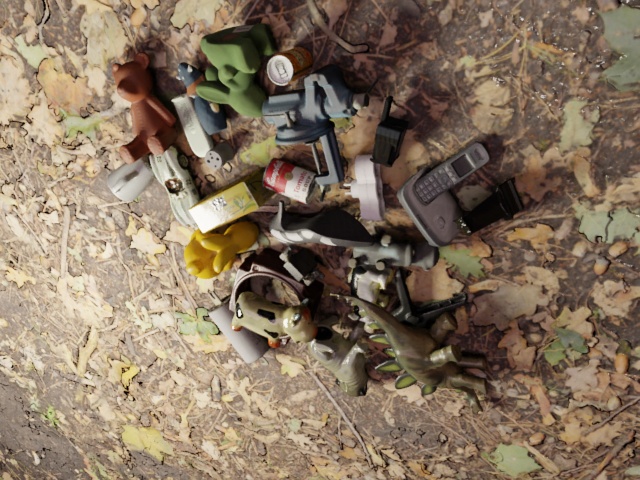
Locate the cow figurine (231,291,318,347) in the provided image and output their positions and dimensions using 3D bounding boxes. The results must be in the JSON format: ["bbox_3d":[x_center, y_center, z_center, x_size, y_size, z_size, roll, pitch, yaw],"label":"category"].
[{"bbox_3d":[-0.096,0.170,1.188,0.195,0.085,0.127,21,128,11],"label":"cow figurine"}]

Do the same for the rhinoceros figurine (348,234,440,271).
[{"bbox_3d":[0.148,0.030,1.104,0.191,0.112,0.073,2,83,35],"label":"rhinoceros figurine"}]

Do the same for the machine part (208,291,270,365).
[{"bbox_3d":[-0.204,0.225,1.361,0.079,0.079,0.243,-28,103,31],"label":"machine part"}]

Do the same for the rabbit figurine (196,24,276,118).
[{"bbox_3d":[-0.161,-0.309,1.039,0.159,0.121,0.170,-2,130,15],"label":"rabbit figurine"}]

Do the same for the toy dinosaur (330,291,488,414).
[{"bbox_3d":[0.215,0.243,1.162,0.199,0.105,0.470,-26,117,31],"label":"toy dinosaur"}]

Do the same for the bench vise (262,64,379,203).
[{"bbox_3d":[0.005,-0.202,1.022,0.224,0.129,0.240,-4,118,22],"label":"bench vise"}]

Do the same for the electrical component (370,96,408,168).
[{"bbox_3d":[0.134,-0.204,1.005,0.048,0.075,0.119,20,119,11],"label":"electrical component"}]

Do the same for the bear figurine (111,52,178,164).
[{"bbox_3d":[-0.382,-0.280,1.134,0.120,0.132,0.195,-8,119,23],"label":"bear figurine"}]

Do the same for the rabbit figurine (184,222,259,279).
[{"bbox_3d":[-0.223,0.010,1.227,0.173,0.162,0.121,-26,94,12],"label":"rabbit figurine"}]

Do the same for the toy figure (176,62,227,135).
[{"bbox_3d":[-0.245,-0.295,1.113,0.064,0.058,0.154,-19,104,22],"label":"toy figure"}]

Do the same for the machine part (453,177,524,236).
[{"bbox_3d":[0.316,-0.054,1.000,0.139,0.039,0.084,-29,114,-9],"label":"machine part"}]

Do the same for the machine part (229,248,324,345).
[{"bbox_3d":[-0.106,0.136,1.271,0.202,0.087,0.200,22,122,7],"label":"machine part"}]

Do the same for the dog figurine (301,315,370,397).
[{"bbox_3d":[0.036,0.291,1.272,0.172,0.121,0.190,12,122,10],"label":"dog figurine"}]

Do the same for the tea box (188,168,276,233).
[{"bbox_3d":[-0.191,-0.086,1.179,0.170,0.098,0.068,-20,108,30],"label":"tea box"}]

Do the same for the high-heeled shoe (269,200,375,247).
[{"bbox_3d":[-0.002,-0.003,1.140,0.249,0.086,0.145,25,146,20],"label":"high-heeled shoe"}]

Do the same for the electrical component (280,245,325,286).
[{"bbox_3d":[-0.039,0.055,1.183,0.102,0.078,0.045,50,138,8],"label":"electrical component"}]

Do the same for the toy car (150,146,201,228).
[{"bbox_3d":[-0.321,-0.118,1.236,0.074,0.056,0.201,-12,111,26],"label":"toy car"}]

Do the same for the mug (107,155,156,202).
[{"bbox_3d":[-0.432,-0.148,1.239,0.107,0.109,0.080,-36,95,18],"label":"mug"}]

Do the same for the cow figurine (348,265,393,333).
[{"bbox_3d":[0.101,0.128,1.196,0.098,0.068,0.167,19,119,18],"label":"cow figurine"}]

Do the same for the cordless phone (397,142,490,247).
[{"bbox_3d":[0.254,-0.089,1.022,0.184,0.089,0.146,-34,101,15],"label":"cordless phone"}]
